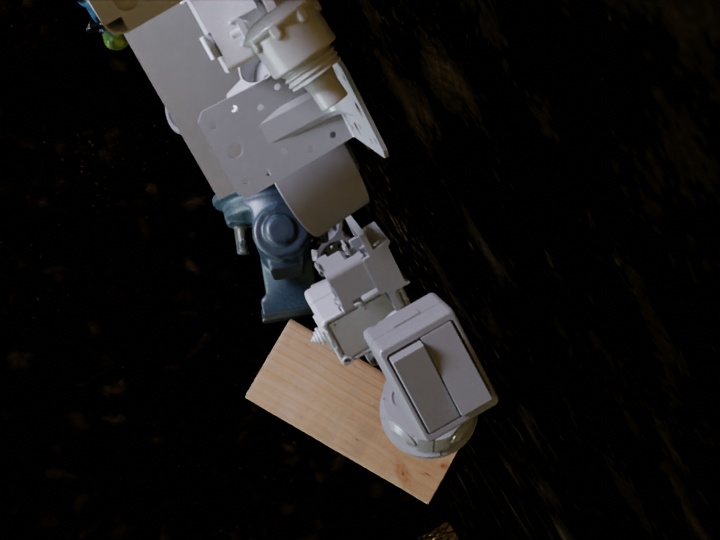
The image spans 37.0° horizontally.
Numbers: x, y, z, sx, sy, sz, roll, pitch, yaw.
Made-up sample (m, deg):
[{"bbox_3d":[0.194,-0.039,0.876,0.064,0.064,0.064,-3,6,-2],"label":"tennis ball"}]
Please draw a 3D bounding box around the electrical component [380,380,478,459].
[{"bbox_3d":[0.056,0.107,0.861,0.080,0.080,0.051,59,170,22],"label":"electrical component"}]

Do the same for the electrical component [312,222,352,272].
[{"bbox_3d":[-0.054,-0.064,1.197,0.138,0.052,0.073,64,175,-36],"label":"electrical component"}]

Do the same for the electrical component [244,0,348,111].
[{"bbox_3d":[-0.031,-0.119,0.601,0.062,0.048,0.048,55,177,-13],"label":"electrical component"}]

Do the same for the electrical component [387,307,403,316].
[{"bbox_3d":[0.041,0.056,0.935,0.043,0.043,0.062,60,177,10],"label":"electrical component"}]

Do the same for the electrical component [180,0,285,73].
[{"bbox_3d":[-0.088,-0.190,0.675,0.121,0.063,0.078,62,176,-14],"label":"electrical component"}]

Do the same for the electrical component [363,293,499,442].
[{"bbox_3d":[0.054,0.075,0.767,0.096,0.062,0.061,62,176,-17],"label":"electrical component"}]

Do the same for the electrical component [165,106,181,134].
[{"bbox_3d":[-0.114,-0.166,0.982,0.138,0.074,0.052,-24,77,49],"label":"electrical component"}]

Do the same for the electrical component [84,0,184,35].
[{"bbox_3d":[-0.106,-0.187,0.556,0.057,0.113,0.078,53,172,40],"label":"electrical component"}]

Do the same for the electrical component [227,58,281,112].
[{"bbox_3d":[-0.067,-0.126,0.759,0.044,0.079,0.077,31,-160,-46],"label":"electrical component"}]

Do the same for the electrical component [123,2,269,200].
[{"bbox_3d":[-0.110,-0.162,0.833,0.060,0.105,0.186,56,174,50],"label":"electrical component"}]

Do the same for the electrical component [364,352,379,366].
[{"bbox_3d":[0.021,0.062,1.149,0.059,0.054,0.095,59,176,19],"label":"electrical component"}]

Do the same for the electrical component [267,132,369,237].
[{"bbox_3d":[-0.037,-0.078,0.809,0.099,0.064,0.099,60,176,7],"label":"electrical component"}]

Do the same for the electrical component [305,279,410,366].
[{"bbox_3d":[-0.006,0.036,0.988,0.061,0.096,0.061,56,174,49],"label":"electrical component"}]

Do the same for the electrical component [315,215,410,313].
[{"bbox_3d":[0.000,0.000,0.902,0.081,0.064,0.042,63,174,-30],"label":"electrical component"}]
